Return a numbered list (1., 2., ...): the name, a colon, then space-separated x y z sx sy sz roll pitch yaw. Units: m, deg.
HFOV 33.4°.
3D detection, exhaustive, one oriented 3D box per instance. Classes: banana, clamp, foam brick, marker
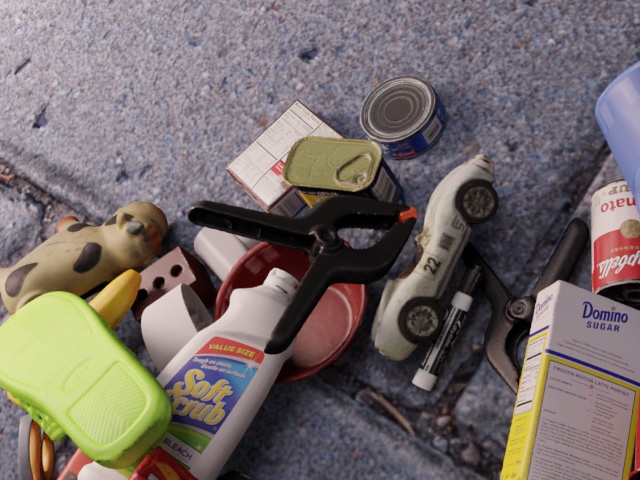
1. banana: -0.266 0.091 1.069 0.197 0.037 0.069 -18 97 -3
2. clamp: 0.174 0.063 0.946 0.120 0.039 0.171 -9 57 40
3. foam brick: -0.154 0.055 1.106 0.078 0.051 0.053 -35 53 4
4. clamp: -0.006 0.001 0.971 0.209 0.036 0.165 -24 64 -30
5. marker: 0.117 0.078 0.957 0.020 0.020 0.121 26 92 35

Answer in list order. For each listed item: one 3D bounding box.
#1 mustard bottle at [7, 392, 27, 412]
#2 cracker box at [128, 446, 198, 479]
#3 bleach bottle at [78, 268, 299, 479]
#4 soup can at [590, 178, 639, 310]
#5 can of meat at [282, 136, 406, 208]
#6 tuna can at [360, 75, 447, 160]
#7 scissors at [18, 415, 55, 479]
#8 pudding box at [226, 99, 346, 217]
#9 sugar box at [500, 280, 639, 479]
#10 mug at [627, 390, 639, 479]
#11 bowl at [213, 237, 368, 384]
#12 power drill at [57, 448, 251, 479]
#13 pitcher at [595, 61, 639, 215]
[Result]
1. mustard bottle: -0.224 0.156 1.077 0.192 0.058 0.096 18 64 33
2. cracker box: -0.144 0.299 0.862 0.164 0.072 0.214 42 104 -2
3. bleach bottle: -0.102 0.132 0.950 0.103 0.068 0.250 29 75 13
4. soup can: 0.266 0.007 0.913 0.069 0.068 0.102 -7 59 23
5. can of meat: 0.026 -0.055 1.059 0.102 0.084 0.057 7 65 30
6. tuna can: 0.085 -0.128 1.104 0.086 0.033 0.086 -13 57 20
7. scissors: -0.278 0.271 1.054 0.016 0.096 0.202 -3 90 2
8. pudding box: -0.032 -0.084 1.135 0.113 0.039 0.090 -43 51 -4
9. sugar box: 0.207 0.130 0.858 0.093 0.048 0.176 21 64 -9
10. mug: 0.294 0.153 0.808 0.117 0.093 0.081 14 60 -1
11. bowl: -0.020 0.072 1.026 0.162 0.055 0.162 -12 57 20
12. power drill: -0.167 0.264 0.986 0.188 0.057 0.184 25 75 35
13. pitcher: 0.307 -0.030 0.829 0.145 0.149 0.243 -24 67 4
